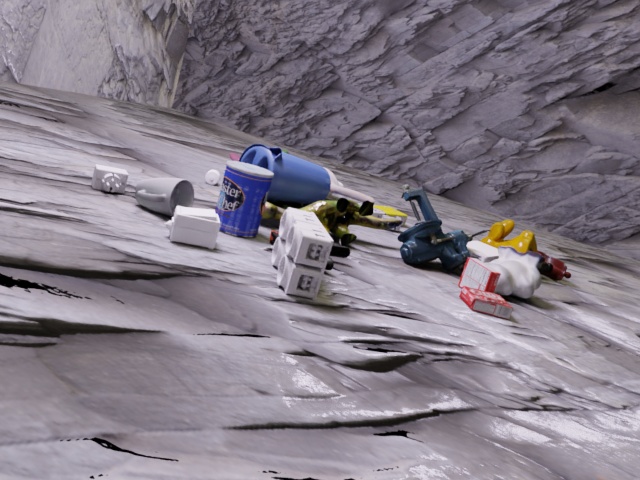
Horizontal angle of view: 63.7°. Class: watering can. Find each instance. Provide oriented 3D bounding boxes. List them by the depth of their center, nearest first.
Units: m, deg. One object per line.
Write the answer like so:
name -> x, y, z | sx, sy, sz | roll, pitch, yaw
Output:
watering can -> 0.008, -0.195, 1.796 | 0.351, 0.103, 0.225 | 27, 18, 36

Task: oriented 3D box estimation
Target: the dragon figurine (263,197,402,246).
dragon figurine -> 0.004, -0.066, 1.319 | 0.244, 0.121, 0.410 | 18, 10, 43

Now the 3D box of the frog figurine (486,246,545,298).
frog figurine -> 0.453, 0.097, 1.248 | 0.139, 0.119, 0.162 | 32, 54, 27
